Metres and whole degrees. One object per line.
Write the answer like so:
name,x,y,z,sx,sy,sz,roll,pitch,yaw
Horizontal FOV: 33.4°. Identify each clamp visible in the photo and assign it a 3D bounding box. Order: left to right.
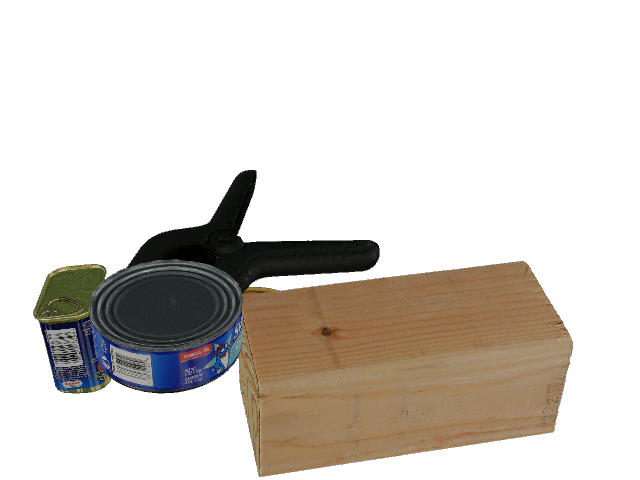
clamp,-0.080,0.006,0.859,0.209,0.036,0.165,-20,39,-32

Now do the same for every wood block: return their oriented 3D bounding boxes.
wood block,0.052,0.084,0.725,0.206,0.090,0.091,-6,38,-10

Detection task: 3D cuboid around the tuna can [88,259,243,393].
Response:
tuna can,-0.086,0.048,0.604,0.086,0.034,0.086,1,32,-1

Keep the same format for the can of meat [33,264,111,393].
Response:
can of meat,-0.225,0.083,0.999,0.057,0.084,0.102,-6,26,0

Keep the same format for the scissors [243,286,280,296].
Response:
scissors,-0.008,0.078,1.189,0.201,0.016,0.096,5,24,-2
